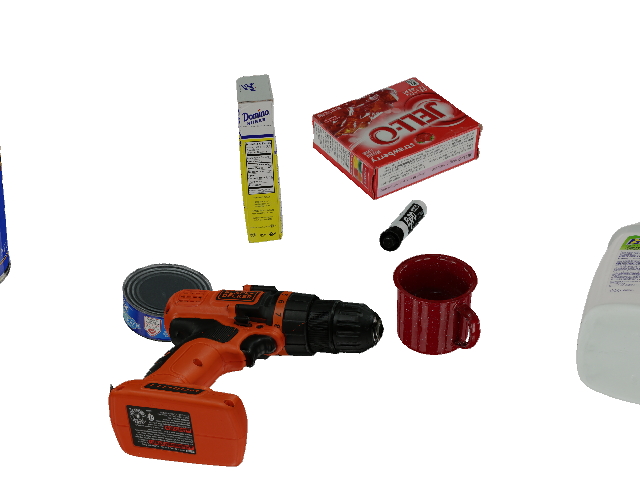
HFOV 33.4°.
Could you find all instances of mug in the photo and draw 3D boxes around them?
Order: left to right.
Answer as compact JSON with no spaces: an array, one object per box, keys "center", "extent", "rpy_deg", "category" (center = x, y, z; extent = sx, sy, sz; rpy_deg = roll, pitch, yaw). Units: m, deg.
[{"center":[0.135,0.079,1.191],"extent":[0.093,0.081,0.117],"rpy_deg":[-25,40,-31],"category":"mug"}]

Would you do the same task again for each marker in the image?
[{"center":[0.075,-0.014,0.962],"extent":[0.020,0.020,0.121],"rpy_deg":[0,16,18],"category":"marker"}]

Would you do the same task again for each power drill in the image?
[{"center":[-0.060,0.095,0.809],"extent":[0.185,0.057,0.187],"rpy_deg":[1,23,20],"category":"power drill"}]

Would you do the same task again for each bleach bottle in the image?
[{"center":[0.244,0.035,0.747],"extent":[0.103,0.068,0.250],"rpy_deg":[9,20,19],"category":"bleach bottle"}]

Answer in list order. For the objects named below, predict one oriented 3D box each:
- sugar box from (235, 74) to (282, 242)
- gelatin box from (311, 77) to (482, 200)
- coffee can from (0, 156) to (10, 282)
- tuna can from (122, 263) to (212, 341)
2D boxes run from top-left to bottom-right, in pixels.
[{"center":[-0.073,-0.096,1.247],"extent":[0.048,0.176,0.093],"rpy_deg":[-7,26,-3],"category":"sugar box"},{"center":[0.050,-0.070,0.708],"extent":[0.089,0.030,0.073],"rpy_deg":[-23,45,-24],"category":"gelatin box"},{"center":[-0.224,-0.046,0.573],"extent":[0.103,0.140,0.103],"rpy_deg":[3,25,-1],"category":"coffee can"},{"center":[-0.148,0.060,1.031],"extent":[0.086,0.034,0.086],"rpy_deg":[6,33,-4],"category":"tuna can"}]
